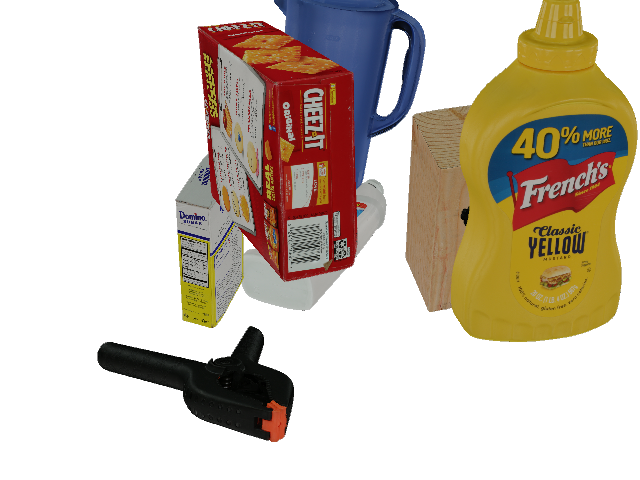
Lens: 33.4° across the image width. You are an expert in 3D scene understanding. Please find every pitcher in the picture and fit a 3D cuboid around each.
[{"bbox_3d":[0.023,-0.179,1.287,0.144,0.243,0.149,-7,28,-26],"label":"pitcher"}]

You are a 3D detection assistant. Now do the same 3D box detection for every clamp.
[{"bbox_3d":[-0.078,0.119,0.933,0.164,0.036,0.210,-8,18,-37],"label":"clamp"}]

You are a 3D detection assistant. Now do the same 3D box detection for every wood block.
[{"bbox_3d":[0.147,-0.032,1.122,0.090,0.206,0.091,-10,45,-9],"label":"wood block"}]

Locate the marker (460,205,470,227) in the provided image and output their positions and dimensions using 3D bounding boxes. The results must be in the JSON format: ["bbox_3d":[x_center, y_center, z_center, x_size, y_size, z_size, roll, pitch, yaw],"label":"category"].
[{"bbox_3d":[0.159,-0.005,0.795,0.121,0.020,0.020,19,10,32],"label":"marker"}]

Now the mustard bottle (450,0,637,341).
[{"bbox_3d":[0.124,-0.039,0.588,0.096,0.192,0.058,-5,27,-8],"label":"mustard bottle"}]

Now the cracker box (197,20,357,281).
[{"bbox_3d":[-0.039,-0.084,0.900,0.072,0.164,0.214,-10,25,-18],"label":"cracker box"}]

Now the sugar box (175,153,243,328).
[{"bbox_3d":[-0.117,0.001,1.148,0.048,0.176,0.093,12,42,13],"label":"sugar box"}]

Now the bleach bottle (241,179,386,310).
[{"bbox_3d":[0.006,-0.010,1.321,0.103,0.068,0.250,14,35,24],"label":"bleach bottle"}]
